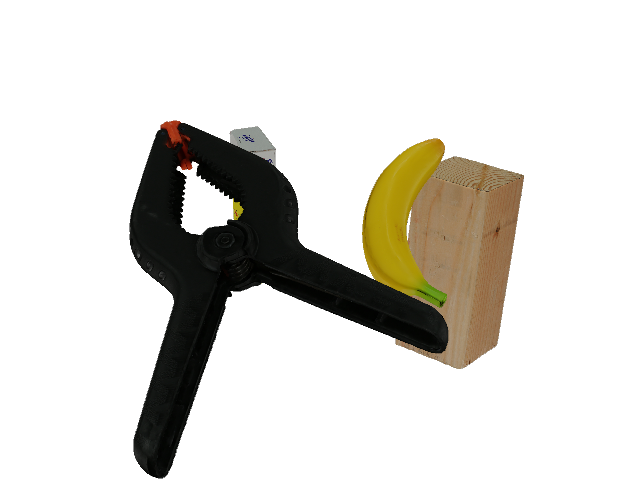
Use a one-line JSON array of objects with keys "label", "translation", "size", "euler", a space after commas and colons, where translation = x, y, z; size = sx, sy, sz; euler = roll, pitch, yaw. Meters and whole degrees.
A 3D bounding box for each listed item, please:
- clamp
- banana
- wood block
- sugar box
[{"label": "clamp", "translation": [-0.036, 0.010, 0.572], "size": [0.164, 0.210, 0.036], "euler": [-17, -37, -5]}, {"label": "banana", "translation": [0.071, -0.019, 0.906], "size": [0.069, 0.197, 0.037], "euler": [11, -43, -6]}, {"label": "wood block", "translation": [0.153, 0.023, 1.180], "size": [0.090, 0.206, 0.090], "euler": [19, 25, 32]}, {"label": "sugar box", "translation": [-0.083, -0.044, 1.327], "size": [0.048, 0.176, 0.093], "euler": [-9, 25, -13]}]
